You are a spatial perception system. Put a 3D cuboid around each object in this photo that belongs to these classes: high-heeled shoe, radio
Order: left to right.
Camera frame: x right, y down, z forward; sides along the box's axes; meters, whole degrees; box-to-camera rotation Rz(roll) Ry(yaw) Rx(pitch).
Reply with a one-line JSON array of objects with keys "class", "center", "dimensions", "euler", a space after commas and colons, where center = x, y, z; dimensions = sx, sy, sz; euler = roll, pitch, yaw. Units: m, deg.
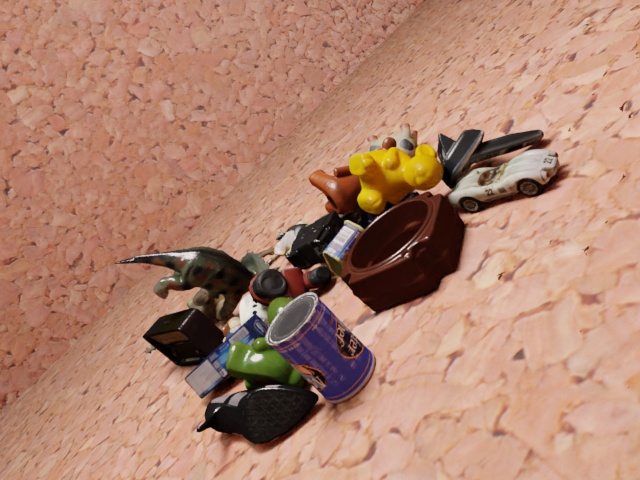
[{"class": "radio", "center": [-0.332, 0.244, 1.330], "dimensions": [0.230, 0.131, 0.073], "euler": [-18, 30, 50]}, {"class": "high-heeled shoe", "center": [-0.097, 0.284, 0.915], "dimensions": [0.249, 0.086, 0.145], "euler": [-17, -5, 18]}]

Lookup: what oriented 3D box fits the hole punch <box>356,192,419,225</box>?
[{"class": "hole punch", "center": [0.149, -0.073, 1.156], "dimensions": [0.142, 0.092, 0.115], "euler": [-46, -19, -6]}]

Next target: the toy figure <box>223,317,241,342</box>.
[{"class": "toy figure", "center": [-0.187, 0.214, 1.222], "dimensions": [0.057, 0.064, 0.155], "euler": [-59, 21, 8]}]

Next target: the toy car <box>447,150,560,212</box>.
[{"class": "toy car", "center": [0.309, -0.101, 0.917], "dimensions": [0.202, 0.056, 0.073], "euler": [-18, 30, 51]}]

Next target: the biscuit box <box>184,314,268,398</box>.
[{"class": "biscuit box", "center": [-0.188, 0.239, 1.106], "dimensions": [0.202, 0.059, 0.063], "euler": [-42, -2, 19]}]

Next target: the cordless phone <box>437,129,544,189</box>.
[{"class": "cordless phone", "center": [0.320, -0.168, 1.023], "dimensions": [0.184, 0.088, 0.146], "euler": [-13, -11, 9]}]

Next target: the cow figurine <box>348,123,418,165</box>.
[{"class": "cow figurine", "center": [0.162, -0.209, 1.391], "dimensions": [0.195, 0.085, 0.127], "euler": [-17, 64, 27]}]

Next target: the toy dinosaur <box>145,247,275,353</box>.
[{"class": "toy dinosaur", "center": [-0.297, 0.164, 1.495], "dimensions": [0.471, 0.105, 0.198], "euler": [-38, 9, -14]}]

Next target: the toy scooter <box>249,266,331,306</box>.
[{"class": "toy scooter", "center": [-0.073, 0.104, 1.150], "dimensions": [0.184, 0.075, 0.135], "euler": [-8, -18, -26]}]

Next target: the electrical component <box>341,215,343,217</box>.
[{"class": "electrical component", "center": [0.044, -0.047, 1.387], "dimensions": [0.094, 0.021, 0.063], "euler": [-49, 20, -20]}]

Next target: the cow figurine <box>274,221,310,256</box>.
[{"class": "cow figurine", "center": [-0.070, 0.000, 1.352], "dimensions": [0.167, 0.068, 0.098], "euler": [0, 78, 65]}]

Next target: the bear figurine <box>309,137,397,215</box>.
[{"class": "bear figurine", "center": [0.093, -0.146, 1.225], "dimensions": [0.196, 0.120, 0.132], "euler": [-40, 26, -11]}]

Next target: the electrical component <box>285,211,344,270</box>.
[{"class": "electrical component", "center": [-0.002, -0.004, 1.184], "dimensions": [0.115, 0.058, 0.134], "euler": [-25, 24, 35]}]

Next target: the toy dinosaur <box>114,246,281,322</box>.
[{"class": "toy dinosaur", "center": [-0.257, 0.076, 1.282], "dimensions": [0.192, 0.404, 0.131], "euler": [-48, 42, 23]}]

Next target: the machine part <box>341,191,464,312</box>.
[{"class": "machine part", "center": [0.144, 0.016, 0.949], "dimensions": [0.201, 0.087, 0.201], "euler": [-26, 24, 37]}]

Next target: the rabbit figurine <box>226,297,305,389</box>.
[{"class": "rabbit figurine", "center": [-0.068, 0.171, 0.942], "dimensions": [0.159, 0.121, 0.170], "euler": [-9, 50, 30]}]

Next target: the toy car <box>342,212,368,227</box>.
[{"class": "toy car", "center": [0.061, -0.025, 1.263], "dimensions": [0.202, 0.053, 0.089], "euler": [-43, 15, 3]}]

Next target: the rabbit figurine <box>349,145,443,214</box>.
[{"class": "rabbit figurine", "center": [0.167, -0.121, 1.027], "dimensions": [0.162, 0.121, 0.173], "euler": [-18, 11, -37]}]
